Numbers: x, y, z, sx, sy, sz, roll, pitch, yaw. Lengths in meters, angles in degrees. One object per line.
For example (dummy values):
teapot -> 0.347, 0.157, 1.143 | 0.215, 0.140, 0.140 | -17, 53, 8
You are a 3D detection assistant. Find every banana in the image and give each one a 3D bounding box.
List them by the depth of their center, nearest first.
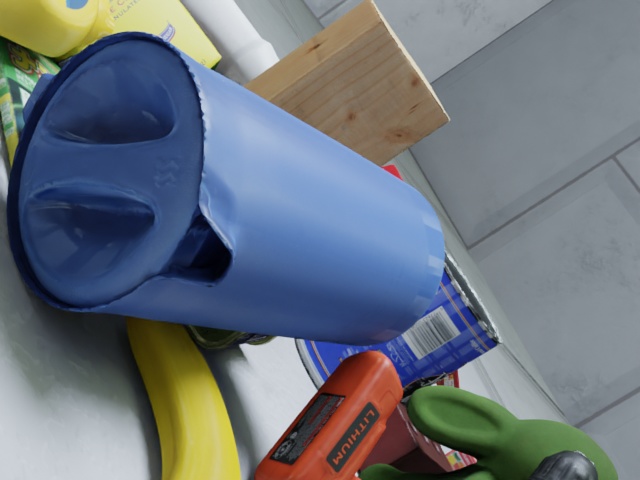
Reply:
banana -> -0.068, 0.093, 0.517 | 0.069, 0.037, 0.198 | 51, 11, -27

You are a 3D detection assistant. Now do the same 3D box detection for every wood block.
wood block -> -0.020, -0.078, 0.793 | 0.090, 0.206, 0.091 | 52, 12, -21

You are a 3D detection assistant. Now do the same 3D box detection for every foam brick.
foam brick -> 0.063, 0.170, 0.849 | 0.078, 0.051, 0.053 | 45, 15, -47

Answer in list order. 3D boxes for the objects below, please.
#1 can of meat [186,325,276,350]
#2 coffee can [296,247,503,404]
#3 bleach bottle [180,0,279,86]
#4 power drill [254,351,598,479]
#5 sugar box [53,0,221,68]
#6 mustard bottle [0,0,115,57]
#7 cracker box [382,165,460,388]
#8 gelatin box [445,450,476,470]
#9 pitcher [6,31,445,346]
can of meat -> -0.065, 0.022, 0.705 | 0.102, 0.057, 0.083 | 58, 13, 10
coffee can -> 0.065, 0.079, 0.888 | 0.103, 0.140, 0.103 | 53, 11, -15
bleach bottle -> -0.105, -0.195, 0.991 | 0.251, 0.068, 0.103 | 51, -19, 14
power drill -> 0.068, 0.155, 0.632 | 0.187, 0.184, 0.057 | 47, -23, -13
sugar box -> -0.158, -0.168, 0.747 | 0.048, 0.093, 0.176 | -1, -48, 55
mustard bottle -> -0.186, -0.157, 0.633 | 0.096, 0.058, 0.191 | 55, 15, 23
cracker box -> 0.084, 0.043, 1.146 | 0.214, 0.072, 0.164 | -108, -173, -55
gelatin box -> 0.112, 0.205, 0.911 | 0.030, 0.073, 0.089 | 61, 11, 24
pitcher -> -0.041, -0.016, 0.584 | 0.242, 0.145, 0.149 | 19, 60, -52
